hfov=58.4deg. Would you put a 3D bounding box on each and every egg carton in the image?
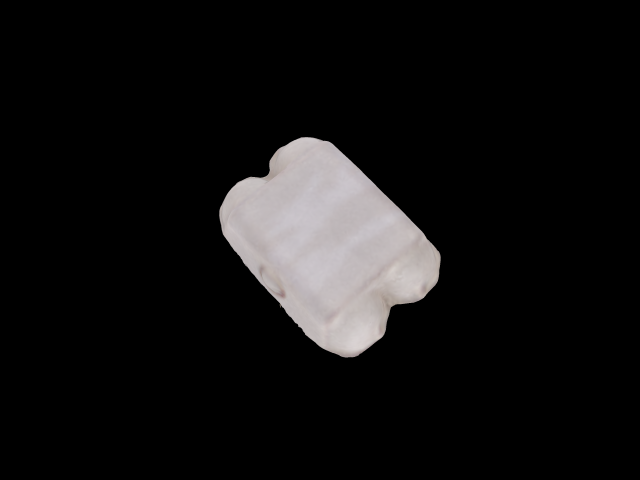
[{"bbox_3d":[0.004,0.001,0.400,0.107,0.069,0.150,-41,74,-14],"label":"egg carton"}]
